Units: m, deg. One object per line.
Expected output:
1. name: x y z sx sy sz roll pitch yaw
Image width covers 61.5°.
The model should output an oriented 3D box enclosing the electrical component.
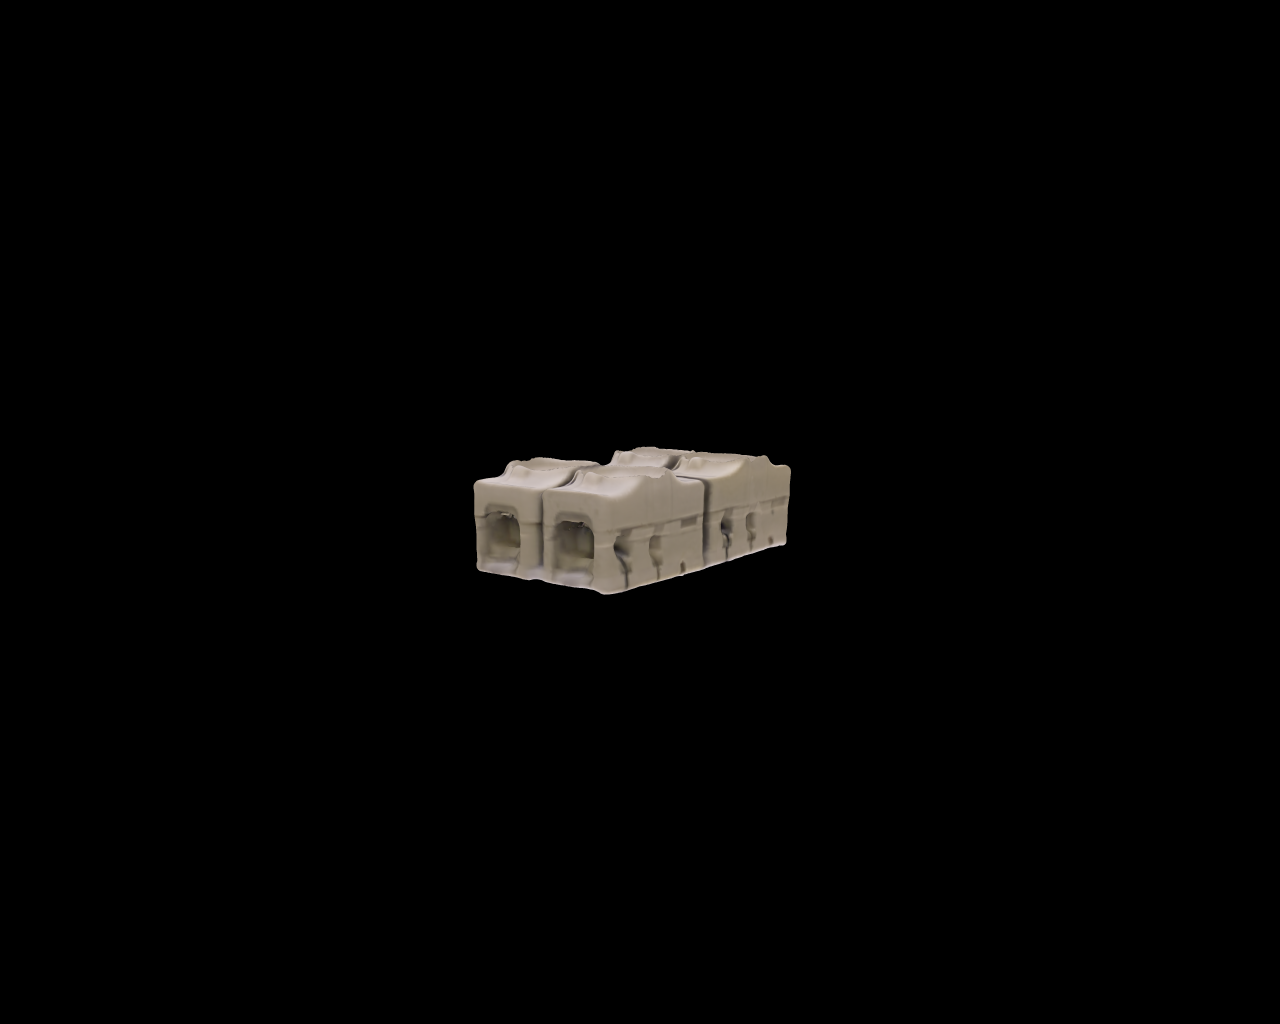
1. electrical component: 0.001 -0.003 0.650 0.105 0.060 0.186 7 12 39
